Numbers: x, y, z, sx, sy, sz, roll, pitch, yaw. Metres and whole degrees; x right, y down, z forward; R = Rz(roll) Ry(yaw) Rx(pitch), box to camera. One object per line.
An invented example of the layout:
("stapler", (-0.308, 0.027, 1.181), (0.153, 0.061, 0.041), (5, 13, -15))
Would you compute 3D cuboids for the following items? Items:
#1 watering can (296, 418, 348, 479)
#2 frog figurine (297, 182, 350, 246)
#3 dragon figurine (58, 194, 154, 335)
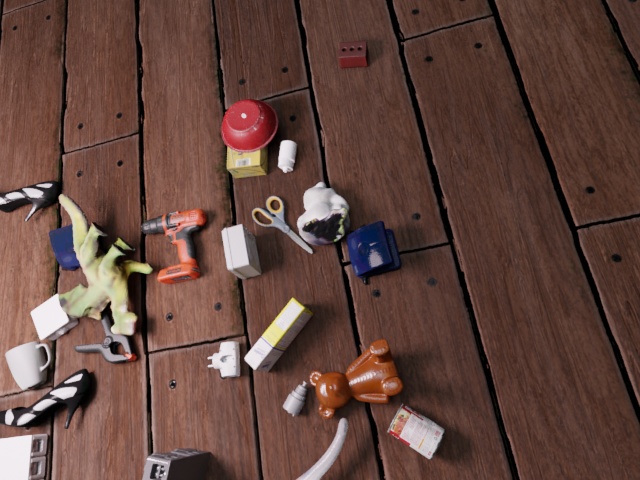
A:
("watering can", (-0.027, 0.551, 1.055), (0.224, 0.102, 0.353), (-5, 71, 12))
("frog figurine", (0.004, -0.065, 1.285), (0.137, 0.121, 0.162), (-38, 32, 8))
("dragon figurine", (-0.591, 0.087, 1.320), (0.413, 0.121, 0.243), (38, 91, 16))
